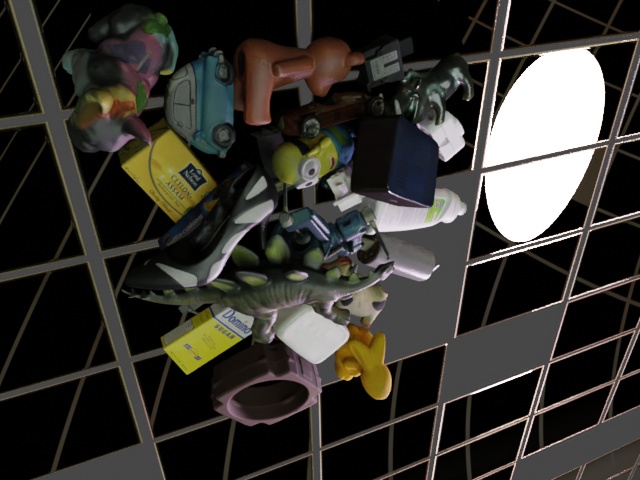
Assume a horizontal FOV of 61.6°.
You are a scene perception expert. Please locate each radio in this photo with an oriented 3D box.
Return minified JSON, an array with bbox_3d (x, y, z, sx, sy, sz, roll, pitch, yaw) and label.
[{"bbox_3d":[0.139,-0.131,0.941,0.229,0.073,0.131,7,89,-61],"label":"radio"}]

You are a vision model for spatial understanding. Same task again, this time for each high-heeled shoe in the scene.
[{"bbox_3d":[-0.175,-0.019,0.790,0.249,0.086,0.145,-19,123,-21],"label":"high-heeled shoe"}]

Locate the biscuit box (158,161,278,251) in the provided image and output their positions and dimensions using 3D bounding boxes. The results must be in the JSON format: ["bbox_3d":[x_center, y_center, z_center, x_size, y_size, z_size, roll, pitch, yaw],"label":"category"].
[{"bbox_3d":[-0.167,-0.034,0.872,0.202,0.059,0.062,-42,131,1],"label":"biscuit box"}]

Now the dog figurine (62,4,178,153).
[{"bbox_3d":[-0.255,-0.207,0.706,0.191,0.219,0.108,-41,132,3],"label":"dog figurine"}]

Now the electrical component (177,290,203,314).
[{"bbox_3d":[-0.236,0.098,1.021,0.102,0.045,0.078,-42,100,-1],"label":"electrical component"}]

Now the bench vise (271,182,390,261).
[{"bbox_3d":[-0.005,-0.013,0.987,0.224,0.129,0.240,-16,160,12],"label":"bench vise"}]

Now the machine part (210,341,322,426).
[{"bbox_3d":[-0.115,0.307,1.150,0.201,0.087,0.200,-31,136,14],"label":"machine part"}]

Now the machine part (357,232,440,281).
[{"bbox_3d":[0.166,0.036,1.160,0.243,0.079,0.079,18,110,-35],"label":"machine part"}]

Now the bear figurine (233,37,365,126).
[{"bbox_3d":[-0.037,-0.257,0.851,0.196,0.120,0.131,-6,122,-29],"label":"bear figurine"}]

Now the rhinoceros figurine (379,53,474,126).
[{"bbox_3d":[0.193,-0.268,0.986,0.190,0.073,0.112,-34,130,-4],"label":"rhinoceros figurine"}]

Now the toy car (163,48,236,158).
[{"bbox_3d":[-0.184,-0.206,0.813,0.103,0.109,0.161,-5,118,-20],"label":"toy car"}]

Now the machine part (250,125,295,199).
[{"bbox_3d":[-0.073,-0.141,0.955,0.084,0.039,0.138,-26,129,-2],"label":"machine part"}]

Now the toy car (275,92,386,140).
[{"bbox_3d":[0.020,-0.217,0.903,0.202,0.089,0.053,-23,119,-26],"label":"toy car"}]

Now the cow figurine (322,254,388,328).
[{"bbox_3d":[0.067,0.101,1.147,0.194,0.086,0.127,28,111,-34],"label":"cow figurine"}]

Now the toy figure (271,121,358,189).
[{"bbox_3d":[-0.004,-0.149,0.922,0.180,0.089,0.082,-39,134,-36],"label":"toy figure"}]

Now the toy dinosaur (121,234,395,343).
[{"bbox_3d":[-0.103,0.083,0.938,0.472,0.105,0.198,-13,136,10],"label":"toy dinosaur"}]

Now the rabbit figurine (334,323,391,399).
[{"bbox_3d":[0.113,0.276,1.224,0.122,0.173,0.162,-10,128,-16],"label":"rabbit figurine"}]

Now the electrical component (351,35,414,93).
[{"bbox_3d":[0.118,-0.314,0.937,0.119,0.048,0.074,-22,127,-11],"label":"electrical component"}]

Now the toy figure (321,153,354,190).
[{"bbox_3d":[0.066,-0.148,1.010,0.154,0.064,0.058,-40,173,0],"label":"toy figure"}]

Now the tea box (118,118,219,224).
[{"bbox_3d":[-0.235,-0.100,0.878,0.098,0.068,0.169,-38,128,0],"label":"tea box"}]
